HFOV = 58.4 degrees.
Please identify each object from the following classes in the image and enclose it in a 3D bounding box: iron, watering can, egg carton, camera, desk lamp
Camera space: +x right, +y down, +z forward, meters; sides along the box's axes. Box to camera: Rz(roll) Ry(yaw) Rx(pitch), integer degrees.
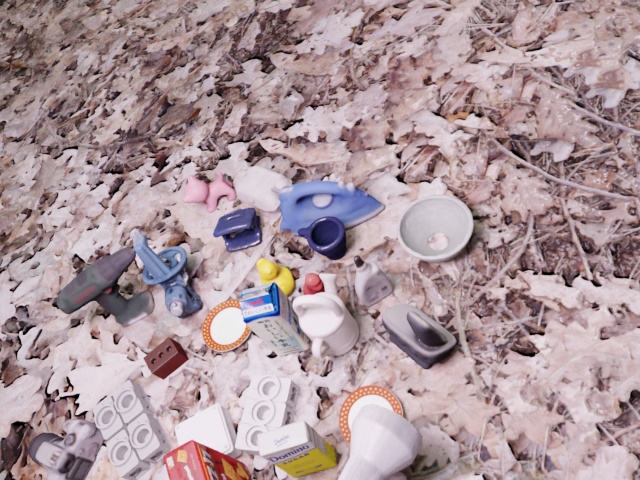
[{"bbox_3d":[0.014,-0.099,1.366,0.257,0.142,0.118,-8,57,16],"label":"iron"},{"bbox_3d":[0.006,0.152,1.177,0.101,0.194,0.172,-19,54,9],"label":"watering can"},{"bbox_3d":[-0.146,-0.132,1.492,0.149,0.070,0.107,22,69,31],"label":"egg carton"},{"bbox_3d":[-0.572,0.457,1.262,0.136,0.101,0.143,12,64,27],"label":"camera"},{"bbox_3d":[0.093,0.404,0.973,0.117,0.214,0.203,18,67,29],"label":"desk lamp"}]

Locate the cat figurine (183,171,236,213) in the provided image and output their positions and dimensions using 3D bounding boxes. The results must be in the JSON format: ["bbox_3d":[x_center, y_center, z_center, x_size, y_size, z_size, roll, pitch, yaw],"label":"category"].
[{"bbox_3d":[-0.303,-0.135,1.524,0.128,0.118,0.067,-33,53,-1],"label":"cat figurine"}]

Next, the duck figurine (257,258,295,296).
[{"bbox_3d":[-0.110,0.083,1.333,0.077,0.086,0.104,-41,54,-7],"label":"duck figurine"}]

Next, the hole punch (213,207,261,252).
[{"bbox_3d":[-0.211,-0.037,1.443,0.108,0.091,0.101,-16,55,11],"label":"hole punch"}]

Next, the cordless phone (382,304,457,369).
[{"bbox_3d":[0.181,0.161,1.111,0.147,0.185,0.094,34,75,34],"label":"cordless phone"}]

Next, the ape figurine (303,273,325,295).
[{"bbox_3d":[-0.008,0.105,1.276,0.076,0.092,0.078,29,73,33],"label":"ape figurine"}]

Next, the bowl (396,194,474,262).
[{"bbox_3d":[0.256,-0.014,1.261,0.167,0.075,0.167,-10,56,15],"label":"bowl"}]

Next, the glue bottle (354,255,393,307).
[{"bbox_3d":[0.100,0.078,1.201,0.078,0.173,0.037,-31,53,0],"label":"glue bottle"}]

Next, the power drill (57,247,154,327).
[{"bbox_3d":[-0.495,0.122,1.378,0.229,0.209,0.075,-29,53,2],"label":"power drill"}]

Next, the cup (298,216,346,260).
[{"bbox_3d":[0.012,0.005,1.330,0.117,0.095,0.092,5,61,24],"label":"cup"}]

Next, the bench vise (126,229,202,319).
[{"bbox_3d":[-0.359,0.072,1.351,0.121,0.220,0.206,-42,54,-8],"label":"bench vise"}]
